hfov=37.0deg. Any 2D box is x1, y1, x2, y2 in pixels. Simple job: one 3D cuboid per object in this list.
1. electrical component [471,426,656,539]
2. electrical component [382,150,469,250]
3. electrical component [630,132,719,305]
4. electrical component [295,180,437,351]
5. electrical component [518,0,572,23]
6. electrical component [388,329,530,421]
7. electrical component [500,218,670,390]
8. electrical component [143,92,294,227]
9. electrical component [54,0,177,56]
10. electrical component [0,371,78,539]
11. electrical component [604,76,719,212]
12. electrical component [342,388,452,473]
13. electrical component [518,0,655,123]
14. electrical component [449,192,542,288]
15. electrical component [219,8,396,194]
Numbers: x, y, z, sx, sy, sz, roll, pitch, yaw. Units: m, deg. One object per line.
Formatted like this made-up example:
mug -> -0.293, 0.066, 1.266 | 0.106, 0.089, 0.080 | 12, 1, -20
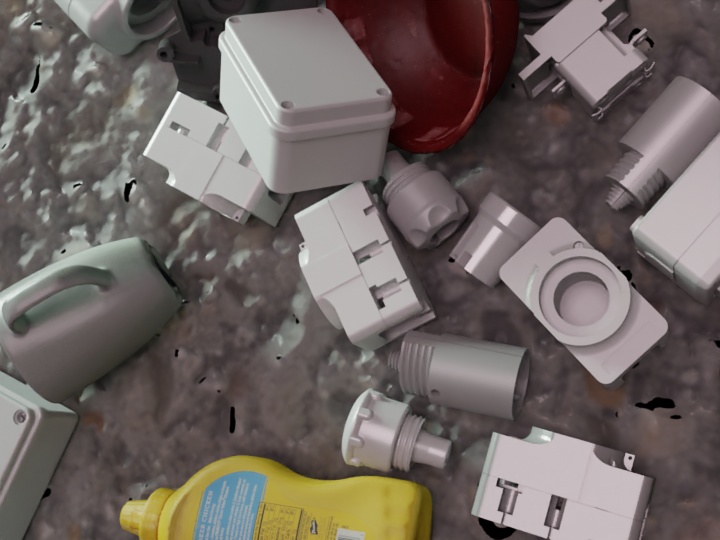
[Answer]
electrical component -> 0.116, 0.122, 0.603 | 0.089, 0.050, 0.055 | 14, 84, 19
electrical component -> 0.034, -0.046, 0.665 | 0.043, 0.043, 0.062 | -39, 70, 7
electrical component -> 0.206, -0.033, 0.598 | 0.061, 0.062, 0.096 | 42, 94, 20
electrical component -> 0.000, 0.000, 0.663 | 0.056, 0.050, 0.089 | -28, 73, 10
electrical component -> 0.109, -0.198, 0.665 | 0.080, 0.051, 0.080 | -3, 79, 17
electrical component -> 0.056, 0.060, 0.637 | 0.081, 0.043, 0.043 | 10, 83, 19
electrical component -> 0.129, 0.019, 0.616 | 0.050, 0.056, 0.089 | -44, 71, 6
electrical component -> -0.089, -0.068, 0.703 | 0.089, 0.050, 0.055 | 28, 88, 20
electrical component -> -0.158, -0.200, 0.748 | 0.095, 0.054, 0.059 | -46, 70, 5
electrical component -> -0.263, 0.121, 0.719 | 0.109, 0.056, 0.108 | 24, 88, 20
electrical component -> 0.173, -0.067, 0.625 | 0.043, 0.043, 0.081 | 42, 94, 20
electrical component -> 0.023, 0.101, 0.641 | 0.062, 0.048, 0.048 | 17, 85, 13
electrical component -> 0.139, -0.128, 0.648 | 0.081, 0.042, 0.063 | -41, 73, 7
electrical component -> 0.081, -0.017, 0.647 | 0.040, 0.040, 0.046 | 39, 98, 20
electrical component -> -0.035, -0.106, 0.654 | 0.078, 0.057, 0.113 | -11, 46, -21
